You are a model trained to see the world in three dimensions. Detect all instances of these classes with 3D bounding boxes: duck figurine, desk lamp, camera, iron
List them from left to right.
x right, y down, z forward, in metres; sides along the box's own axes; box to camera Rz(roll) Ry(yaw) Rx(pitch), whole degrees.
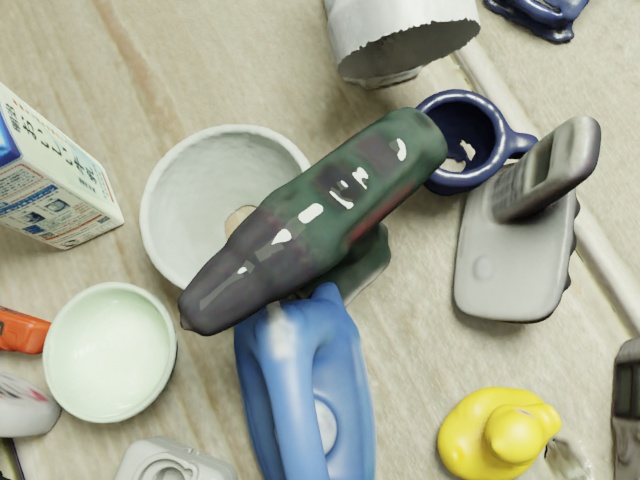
[{"bbox_3d":[-0.009,0.160,0.461,0.118,0.141,0.258,-13,75,2],"label":"iron"},{"bbox_3d":[0.054,-0.221,0.514,0.118,0.213,0.203,-14,75,2],"label":"desk lamp"},{"bbox_3d":[0.151,0.163,0.476,0.104,0.086,0.077,-23,75,-1],"label":"duck figurine"},{"bbox_3d":[0.319,0.153,0.456,0.136,0.101,0.143,7,77,7],"label":"camera"}]

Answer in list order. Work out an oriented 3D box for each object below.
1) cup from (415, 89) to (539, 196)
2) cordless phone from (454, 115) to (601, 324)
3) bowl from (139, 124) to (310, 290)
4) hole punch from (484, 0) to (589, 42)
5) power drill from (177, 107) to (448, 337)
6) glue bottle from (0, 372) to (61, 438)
[{"bbox_3d":[0.135,-0.078,0.533,0.117,0.095,0.092,4,76,6],"label":"cup"},{"bbox_3d":[0.170,-0.010,0.466,0.094,0.185,0.147,7,77,7],"label":"cordless phone"},{"bbox_3d":[-0.079,-0.020,0.547,0.167,0.075,0.167,-1,76,5],"label":"bowl"},{"bbox_3d":[0.234,-0.274,0.575,0.108,0.091,0.101,33,81,12],"label":"hole punch"},{"bbox_3d":[0.004,0.002,0.465,0.230,0.208,0.075,-44,76,-6],"label":"power drill"},{"bbox_3d":[-0.291,0.138,0.474,0.078,0.173,0.037,24,79,11],"label":"glue bottle"}]
